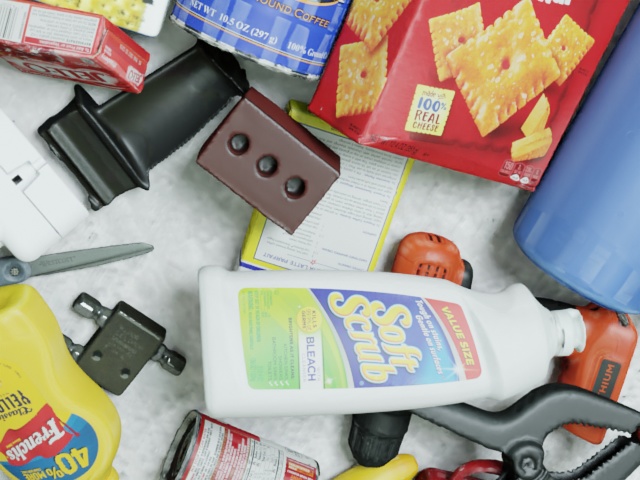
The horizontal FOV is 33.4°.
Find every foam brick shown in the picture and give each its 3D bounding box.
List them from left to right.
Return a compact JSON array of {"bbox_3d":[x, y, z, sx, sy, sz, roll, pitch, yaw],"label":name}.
[{"bbox_3d":[-0.032,-0.052,0.675,0.078,0.051,0.053,37,104,-8],"label":"foam brick"}]

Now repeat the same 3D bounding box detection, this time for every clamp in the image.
[{"bbox_3d":[0.133,0.145,0.744,0.210,0.036,0.164,-19,95,-3],"label":"clamp"}]

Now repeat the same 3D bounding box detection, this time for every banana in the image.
[{"bbox_3d":[-0.003,0.234,0.827,0.069,0.037,0.198,24,108,-36],"label":"banana"}]

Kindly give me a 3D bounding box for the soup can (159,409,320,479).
[{"bbox_3d":[-0.059,0.174,0.783,0.102,0.068,0.068,24,104,-13],"label":"soup can"}]

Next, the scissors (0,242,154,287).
[{"bbox_3d":[-0.226,0.006,0.738,0.202,0.016,0.096,-24,109,2],"label":"scissors"}]

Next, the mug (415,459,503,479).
[{"bbox_3d":[0.112,0.210,0.798,0.081,0.093,0.117,15,122,-5],"label":"mug"}]

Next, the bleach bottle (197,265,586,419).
[{"bbox_3d":[0.048,0.060,0.702,0.250,0.068,0.102,-4,80,-6],"label":"bleach bottle"}]

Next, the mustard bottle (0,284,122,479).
[{"bbox_3d":[-0.196,0.125,0.751,0.096,0.058,0.191,-21,118,13],"label":"mustard bottle"}]

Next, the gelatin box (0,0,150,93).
[{"bbox_3d":[-0.159,-0.119,0.658,0.089,0.073,0.030,12,84,13],"label":"gelatin box"}]

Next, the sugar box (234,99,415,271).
[{"bbox_3d":[-0.005,0.001,0.743,0.093,0.048,0.176,18,108,-8],"label":"sugar box"}]

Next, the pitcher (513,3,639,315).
[{"bbox_3d":[0.241,-0.069,0.698,0.144,0.149,0.243,22,108,-25],"label":"pitcher"}]

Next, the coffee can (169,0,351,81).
[{"bbox_3d":[-0.020,-0.182,0.651,0.102,0.103,0.140,20,105,-12],"label":"coffee can"}]

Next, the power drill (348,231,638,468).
[{"bbox_3d":[0.123,0.096,0.781,0.187,0.057,0.184,11,109,-10],"label":"power drill"}]

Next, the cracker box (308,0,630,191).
[{"bbox_3d":[0.109,-0.147,0.659,0.163,0.072,0.214,12,109,-39],"label":"cracker box"}]
